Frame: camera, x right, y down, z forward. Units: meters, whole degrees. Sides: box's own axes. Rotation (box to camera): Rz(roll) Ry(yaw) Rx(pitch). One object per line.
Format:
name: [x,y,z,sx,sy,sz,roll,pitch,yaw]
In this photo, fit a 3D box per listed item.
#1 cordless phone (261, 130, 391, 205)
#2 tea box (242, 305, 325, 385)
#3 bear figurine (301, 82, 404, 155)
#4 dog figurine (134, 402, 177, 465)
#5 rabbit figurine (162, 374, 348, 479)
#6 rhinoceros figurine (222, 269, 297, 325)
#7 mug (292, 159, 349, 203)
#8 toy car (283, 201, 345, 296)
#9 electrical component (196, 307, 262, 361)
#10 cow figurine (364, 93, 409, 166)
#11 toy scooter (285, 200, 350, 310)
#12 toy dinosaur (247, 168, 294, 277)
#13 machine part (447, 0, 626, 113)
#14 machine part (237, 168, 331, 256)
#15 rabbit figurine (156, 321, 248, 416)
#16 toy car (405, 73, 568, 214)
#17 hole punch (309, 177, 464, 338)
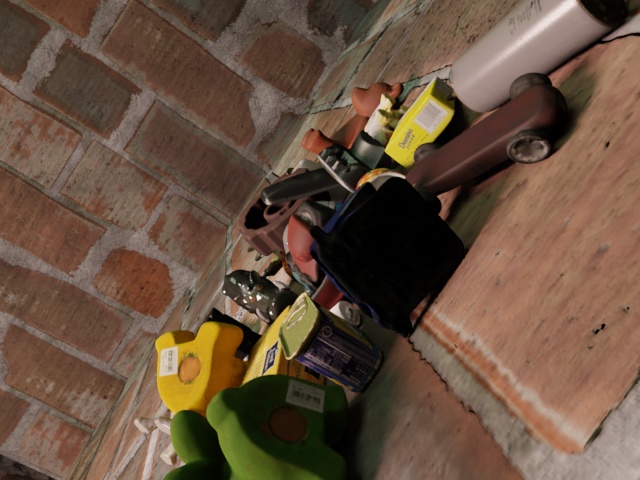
cordless phone: [0.007,-0.081,0.777,0.184,0.088,0.147,-19,28,-6]
tea box: [-0.046,0.172,0.647,0.098,0.068,0.170,-51,14,25]
bear figurine: [0.067,-0.236,1.046,0.195,0.132,0.120,-61,15,10]
dog figurine: [-0.167,0.254,0.851,0.173,0.121,0.190,3,35,36]
rabbit figurine: [-0.066,0.218,0.501,0.121,0.159,0.170,-96,25,-54]
rhinoceros figurine: [-0.098,0.091,0.901,0.190,0.112,0.073,17,68,55]
mug: [-0.001,-0.115,1.040,0.081,0.107,0.109,-37,27,51]
toy car: [-0.002,-0.002,0.811,0.161,0.103,0.109,-52,16,27]
electrical component: [-0.149,0.174,0.893,0.058,0.115,0.134,-53,16,9]
cow figurine: [0.102,-0.167,0.887,0.098,0.068,0.167,-54,10,35]
toy scooter: [0.007,0.036,0.702,0.184,0.075,0.135,39,111,46]
toy dinosaur: [-0.078,-0.060,1.183,0.198,0.105,0.472,-48,17,32]
machine part: [0.217,-0.204,0.559,0.243,0.079,0.079,-31,29,61]
machine part: [-0.063,-0.049,0.938,0.179,0.056,0.179,-31,29,19]
rabbit figurine: [-0.127,0.200,0.739,0.122,0.173,0.162,-23,63,15]
toy car: [0.159,-0.087,0.550,0.202,0.053,0.089,-34,37,49]
hole punch: [0.059,0.009,0.535,0.116,0.142,0.092,-44,15,-6]
